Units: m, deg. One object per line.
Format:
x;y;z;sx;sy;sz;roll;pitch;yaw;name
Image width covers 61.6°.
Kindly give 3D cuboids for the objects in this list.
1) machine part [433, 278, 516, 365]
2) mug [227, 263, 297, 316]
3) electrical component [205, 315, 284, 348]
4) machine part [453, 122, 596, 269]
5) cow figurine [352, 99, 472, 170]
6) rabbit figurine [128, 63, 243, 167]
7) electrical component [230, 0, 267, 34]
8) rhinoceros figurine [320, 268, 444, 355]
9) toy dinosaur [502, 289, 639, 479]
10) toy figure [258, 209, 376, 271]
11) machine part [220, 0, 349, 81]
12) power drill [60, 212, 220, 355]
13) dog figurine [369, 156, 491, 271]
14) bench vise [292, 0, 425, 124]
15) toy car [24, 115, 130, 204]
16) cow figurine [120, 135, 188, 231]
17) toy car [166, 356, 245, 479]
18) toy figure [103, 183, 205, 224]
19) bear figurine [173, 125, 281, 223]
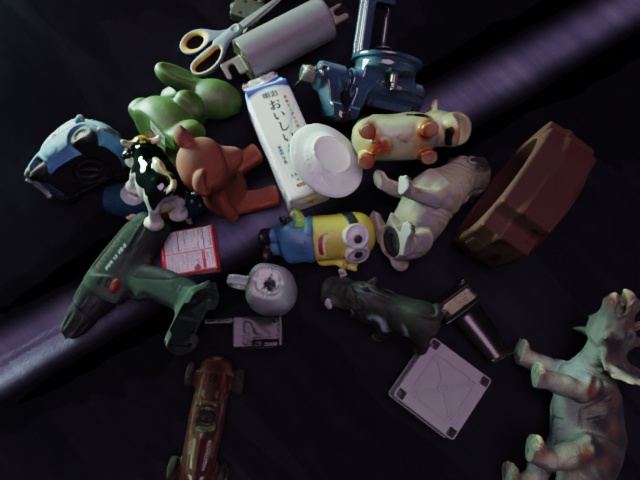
0.245;0.133;0.842;0.084;0.039;0.139;-36;78;-18;machine part
-0.086;0.067;0.812;0.110;0.107;0.081;18;75;0;mug
-0.113;0.140;0.810;0.119;0.075;0.047;-1;76;-6;electrical component
0.302;-0.059;0.805;0.087;0.201;0.201;35;77;4;machine part
0.147;-0.169;0.861;0.195;0.127;0.085;-6;117;-4;cow figurine
-0.215;-0.212;0.890;0.170;0.121;0.159;-38;73;-28;rabbit figurine
-0.131;-0.412;0.970;0.063;0.021;0.094;19;77;3;electrical component
0.088;0.104;0.800;0.191;0.112;0.073;17;71;29;rhinoceros figurine
0.379;0.272;0.777;0.192;0.131;0.404;11;82;1;toy dinosaur
-0.002;-0.006;0.845;0.180;0.082;0.089;-3;50;4;toy figure
-0.061;-0.346;0.928;0.243;0.079;0.079;-30;79;-7;machine part
-0.263;0.087;0.798;0.208;0.086;0.232;27;85;29;power drill
0.191;-0.045;0.862;0.190;0.121;0.172;-7;117;-24;dog figurine
0.077;-0.309;0.891;0.224;0.129;0.240;8;94;-7;bench vise
-0.388;-0.138;0.865;0.162;0.109;0.103;-30;56;3;toy car
-0.251;-0.104;0.789;0.068;0.098;0.167;-20;60;-26;cow figurine
-0.168;0.273;0.789;0.089;0.053;0.202;10;75;-2;toy car
-0.265;-0.059;0.864;0.155;0.058;0.064;3;95;-3;toy figure
-0.139;-0.105;0.807;0.132;0.195;0.120;-24;76;-8;bear figurine
